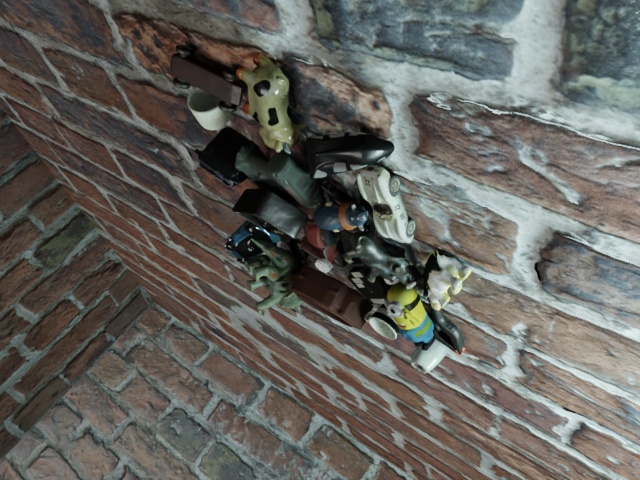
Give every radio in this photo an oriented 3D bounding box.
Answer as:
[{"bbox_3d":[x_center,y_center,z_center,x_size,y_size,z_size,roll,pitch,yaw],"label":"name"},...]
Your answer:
[{"bbox_3d":[-0.126,-0.066,1.341,0.131,0.073,0.230,32,174,-21],"label":"radio"}]

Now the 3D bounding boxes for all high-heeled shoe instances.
[{"bbox_3d":[0.051,-0.169,1.056,0.249,0.145,0.086,-135,39,-81],"label":"high-heeled shoe"}]

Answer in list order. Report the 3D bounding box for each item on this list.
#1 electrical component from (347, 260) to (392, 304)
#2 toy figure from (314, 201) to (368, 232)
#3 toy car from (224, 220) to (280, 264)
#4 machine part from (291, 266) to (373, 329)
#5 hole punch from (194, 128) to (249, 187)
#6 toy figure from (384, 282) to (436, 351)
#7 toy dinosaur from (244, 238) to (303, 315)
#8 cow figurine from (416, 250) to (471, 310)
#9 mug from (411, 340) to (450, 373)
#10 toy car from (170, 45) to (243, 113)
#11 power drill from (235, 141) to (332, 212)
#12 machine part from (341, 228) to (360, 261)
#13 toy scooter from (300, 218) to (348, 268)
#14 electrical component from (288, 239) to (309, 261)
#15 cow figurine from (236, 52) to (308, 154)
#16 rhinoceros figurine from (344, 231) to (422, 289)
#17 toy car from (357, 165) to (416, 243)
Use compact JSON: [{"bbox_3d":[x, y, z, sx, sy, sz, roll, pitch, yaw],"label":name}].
[{"bbox_3d":[0.136,0.100,1.349,0.134,0.058,0.115,50,152,-18],"label":"electrical component"},{"bbox_3d":[0.049,-0.052,1.132,0.155,0.058,0.064,-1,139,50],"label":"toy figure"},{"bbox_3d":[-0.199,-0.010,1.576,0.109,0.162,0.103,48,-161,-30],"label":"toy car"},{"bbox_3d":[0.032,0.164,1.505,0.202,0.087,0.200,21,166,33],"label":"machine part"},{"bbox_3d":[-0.222,-0.192,1.314,0.142,0.116,0.092,37,162,10],"label":"hole punch"},{"bbox_3d":[0.215,0.178,1.273,0.082,0.089,0.180,-9,128,44],"label":"toy figure"},{"bbox_3d":[-0.114,0.097,1.574,0.131,0.192,0.404,60,158,25],"label":"toy dinosaur"},{"bbox_3d":[0.252,0.090,1.156,0.098,0.068,0.167,39,153,16],"label":"cow figurine"},{"bbox_3d":[0.279,0.293,1.406,0.081,0.107,0.109,42,153,0],"label":"mug"},{"bbox_3d":[-0.237,-0.342,1.140,0.202,0.053,0.089,29,123,20],"label":"toy car"},{"bbox_3d":[-0.082,-0.135,1.220,0.208,0.086,0.231,35,176,31],"label":"power drill"},{"bbox_3d":[0.080,-0.001,1.282,0.084,0.039,0.138,24,146,21],"label":"machine part"},{"bbox_3d":[-0.003,-0.004,1.355,0.135,0.075,0.183,23,154,31],"label":"toy scooter"},{"bbox_3d":[-0.063,0.024,1.543,0.063,0.021,0.094,30,157,23],"label":"electrical component"},{"bbox_3d":[-0.089,-0.255,1.060,0.127,0.085,0.194,38,155,21],"label":"cow figurine"},{"bbox_3d":[0.145,0.044,1.199,0.190,0.073,0.112,35,144,-18],"label":"rhinoceros figurine"},{"bbox_3d":[0.134,-0.066,1.079,0.074,0.056,0.201,16,145,41],"label":"toy car"}]
